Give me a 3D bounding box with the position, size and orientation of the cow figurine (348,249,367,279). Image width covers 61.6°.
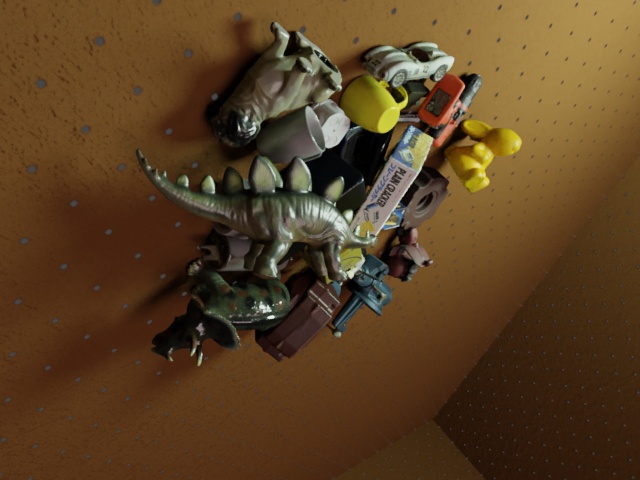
[{"bbox_3d":[0.072,0.021,1.325,0.098,0.068,0.167,-44,153,-10],"label":"cow figurine"}]

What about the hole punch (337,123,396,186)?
[{"bbox_3d":[0.093,-0.188,1.099,0.116,0.092,0.142,-55,162,-47],"label":"hole punch"}]

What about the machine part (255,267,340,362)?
[{"bbox_3d":[-0.053,0.168,1.235,0.201,0.087,0.201,-46,-167,4],"label":"machine part"}]

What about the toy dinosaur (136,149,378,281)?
[{"bbox_3d":[-0.073,-0.038,0.883,0.471,0.105,0.198,7,91,-37],"label":"toy dinosaur"}]

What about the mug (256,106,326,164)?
[{"bbox_3d":[-0.050,-0.170,0.934,0.107,0.081,0.109,-15,156,17],"label":"mug"}]

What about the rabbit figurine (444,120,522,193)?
[{"bbox_3d":[0.408,-0.220,1.336,0.173,0.162,0.121,-31,153,23],"label":"rabbit figurine"}]

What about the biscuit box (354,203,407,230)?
[{"bbox_3d":[0.115,-0.057,1.287,0.202,0.063,0.059,-14,137,-40],"label":"biscuit box"}]

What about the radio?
[{"bbox_3d":[-0.036,-0.071,1.030,0.229,0.131,0.073,-36,148,-13],"label":"radio"}]

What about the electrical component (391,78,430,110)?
[{"bbox_3d":[0.180,-0.302,1.088,0.102,0.045,0.078,-15,167,-35],"label":"electrical component"}]

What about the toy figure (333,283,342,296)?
[{"bbox_3d":[0.016,0.098,1.366,0.064,0.058,0.154,-40,144,-18],"label":"toy figure"}]

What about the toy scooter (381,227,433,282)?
[{"bbox_3d":[0.248,0.053,1.502,0.075,0.135,0.183,-18,142,-38],"label":"toy scooter"}]

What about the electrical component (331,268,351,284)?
[{"bbox_3d":[0.010,0.036,1.210,0.058,0.134,0.114,-41,147,-5],"label":"electrical component"}]

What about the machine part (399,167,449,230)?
[{"bbox_3d":[0.260,-0.107,1.400,0.179,0.056,0.179,-30,146,-23],"label":"machine part"}]

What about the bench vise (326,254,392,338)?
[{"bbox_3d":[0.108,0.166,1.491,0.240,0.129,0.223,-50,150,-4],"label":"bench vise"}]

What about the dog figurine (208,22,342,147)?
[{"bbox_3d":[-0.070,-0.225,0.860,0.190,0.121,0.172,-43,149,27],"label":"dog figurine"}]

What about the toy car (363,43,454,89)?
[{"bbox_3d":[0.167,-0.331,1.006,0.202,0.074,0.056,-18,144,-35],"label":"toy car"}]

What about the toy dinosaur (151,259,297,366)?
[{"bbox_3d":[-0.143,0.132,1.096,0.405,0.192,0.131,-7,136,-43],"label":"toy dinosaur"}]

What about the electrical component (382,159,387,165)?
[{"bbox_3d":[0.182,-0.190,1.242,0.094,0.021,0.063,-4,131,-45],"label":"electrical component"}]

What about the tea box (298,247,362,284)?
[{"bbox_3d":[-0.002,-0.003,1.113,0.098,0.170,0.068,-33,147,-14],"label":"tea box"}]

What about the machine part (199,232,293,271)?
[{"bbox_3d":[-0.142,0.023,1.076,0.243,0.079,0.079,1,127,-50],"label":"machine part"}]
